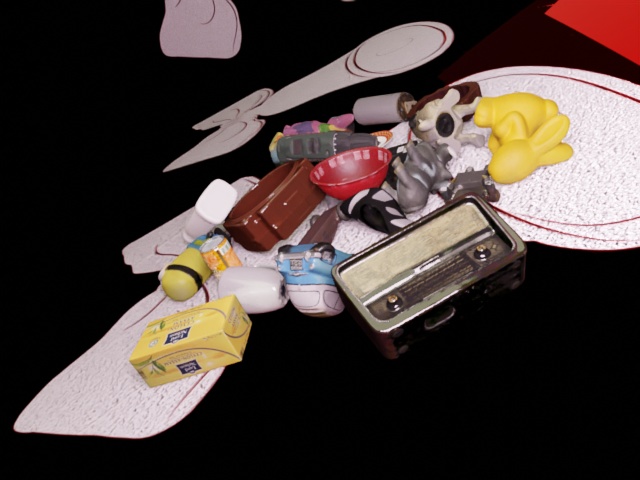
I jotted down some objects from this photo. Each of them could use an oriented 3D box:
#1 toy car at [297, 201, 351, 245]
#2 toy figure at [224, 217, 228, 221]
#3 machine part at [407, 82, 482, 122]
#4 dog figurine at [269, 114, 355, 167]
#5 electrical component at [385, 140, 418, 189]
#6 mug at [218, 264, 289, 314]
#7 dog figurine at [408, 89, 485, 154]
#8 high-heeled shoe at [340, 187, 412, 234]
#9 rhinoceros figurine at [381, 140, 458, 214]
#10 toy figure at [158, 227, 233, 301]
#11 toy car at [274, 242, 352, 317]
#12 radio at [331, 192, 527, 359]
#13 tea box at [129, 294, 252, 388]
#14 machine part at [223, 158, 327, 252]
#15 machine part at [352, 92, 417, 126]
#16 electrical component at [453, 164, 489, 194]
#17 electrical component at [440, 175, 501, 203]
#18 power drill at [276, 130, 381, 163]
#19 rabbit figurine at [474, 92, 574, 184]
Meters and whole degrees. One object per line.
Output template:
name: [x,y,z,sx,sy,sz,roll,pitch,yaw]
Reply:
toy car: [-0.002,-0.003,0.990,0.089,0.053,0.202,-29,16,39]
toy figure: [-0.152,-0.073,1.254,0.154,0.064,0.057,-24,-13,-6]
machine part: [0.301,-0.314,1.289,0.179,0.056,0.179,-22,26,11]
dog figurine: [-0.004,-0.261,1.419,0.219,0.108,0.191,-9,30,28]
electrical component: [0.163,-0.150,1.107,0.134,0.058,0.115,-11,31,28]
mug: [-0.100,0.080,0.910,0.107,0.080,0.109,1,28,25]
dog figurine: [0.227,-0.239,1.126,0.172,0.121,0.191,5,4,-32]
high-heeled shoe: [0.100,-0.012,0.881,0.249,0.086,0.145,5,43,44]
rhinoceros figurine: [0.187,-0.123,0.972,0.190,0.112,0.073,-51,-5,-42]
toy figure: [-0.249,0.048,1.095,0.089,0.082,0.180,-1,33,46]
toy car: [0.002,0.063,0.797,0.109,0.161,0.103,-4,77,27]
radio: [0.144,0.045,0.701,0.230,0.073,0.131,-29,47,-5]
tea box: [-0.203,0.160,0.855,0.170,0.068,0.098,-19,26,13]
machine part: [-0.095,-0.073,1.111,0.201,0.087,0.201,-49,19,-19]
machine part: [0.172,-0.353,1.455,0.079,0.079,0.243,-40,28,-27]
electrical component: [0.272,-0.105,0.962,0.063,0.021,0.094,-2,34,40]
electrical component: [0.245,-0.072,0.898,0.102,0.045,0.078,0,35,43]
power drill: [0.033,-0.197,1.196,0.232,0.086,0.207,-1,9,15]
rabbit figurine: [0.350,-0.164,0.932,0.163,0.121,0.173,3,51,31]
